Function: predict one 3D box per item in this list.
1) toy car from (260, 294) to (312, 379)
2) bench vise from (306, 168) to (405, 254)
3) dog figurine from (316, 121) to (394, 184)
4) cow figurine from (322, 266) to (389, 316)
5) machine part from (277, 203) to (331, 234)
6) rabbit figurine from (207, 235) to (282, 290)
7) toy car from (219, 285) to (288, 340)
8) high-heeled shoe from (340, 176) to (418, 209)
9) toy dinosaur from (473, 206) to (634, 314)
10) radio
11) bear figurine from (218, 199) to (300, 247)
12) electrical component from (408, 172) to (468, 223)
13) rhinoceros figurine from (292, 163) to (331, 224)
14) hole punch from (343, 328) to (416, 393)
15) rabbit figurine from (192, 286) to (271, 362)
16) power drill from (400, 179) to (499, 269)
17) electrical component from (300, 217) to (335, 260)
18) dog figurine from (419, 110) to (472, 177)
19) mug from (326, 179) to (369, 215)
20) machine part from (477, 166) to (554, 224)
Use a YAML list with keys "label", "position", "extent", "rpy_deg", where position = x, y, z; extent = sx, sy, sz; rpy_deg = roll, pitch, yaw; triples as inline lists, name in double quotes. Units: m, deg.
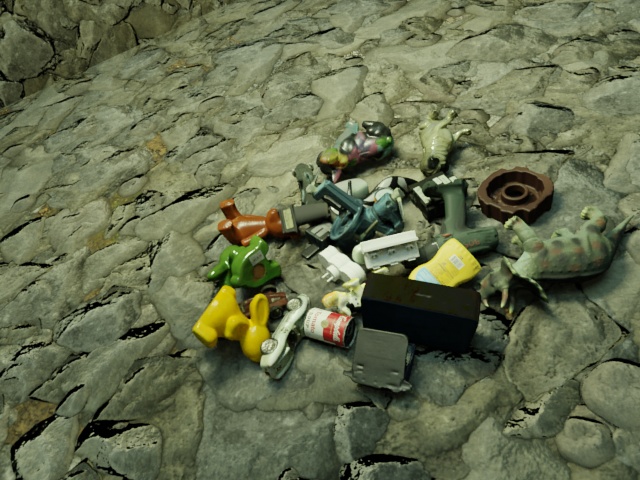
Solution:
- label: "toy car"
  position: [-0.068, 0.208, 1.179]
  extent: [0.056, 0.073, 0.202]
  rpy_deg: [11, 50, 29]
- label: "bench vise"
  position: [0.080, -0.073, 1.287]
  extent: [0.223, 0.240, 0.129]
  rpy_deg: [-39, 25, 42]
- label: "dog figurine"
  position: [0.096, -0.249, 1.551]
  extent: [0.192, 0.108, 0.219]
  rpy_deg: [7, 41, 28]
- label: "cow figurine"
  position: [0.093, 0.131, 1.208]
  extent: [0.167, 0.098, 0.068]
  rpy_deg: [-25, 0, -5]
- label: "machine part"
  position: [-0.038, -0.064, 1.392]
  extent: [0.139, 0.039, 0.084]
  rpy_deg: [-16, 77, 3]
- label: "rabbit figurine"
  position: [-0.202, 0.070, 1.359]
  extent: [0.159, 0.121, 0.170]
  rpy_deg: [-46, 32, -18]
- label: "toy car"
  position: [-0.177, 0.167, 1.274]
  extent: [0.202, 0.053, 0.089]
  rpy_deg: [-20, 40, -2]
- label: "high-heeled shoe"
  position: [0.167, -0.091, 1.429]
  extent: [0.249, 0.086, 0.145]
  rpy_deg: [-2, 85, -16]
- label: "toy dinosaur"
  position: [0.527, 0.037, 1.143]
  extent: [0.405, 0.131, 0.192]
  rpy_deg: [-12, 56, -1]
- label: "radio"
  position: [0.200, 0.149, 1.092]
  extent: [0.230, 0.131, 0.073]
  rpy_deg: [11, 49, 14]
- label: "bear figurine"
  position: [-0.158, -0.048, 1.434]
  extent: [0.196, 0.131, 0.120]
  rpy_deg: [-13, 47, 13]
- label: "electrical component"
  position: [0.314, -0.117, 1.402]
  extent: [0.134, 0.058, 0.115]
  rpy_deg: [-21, 45, -5]
- label: "rhinoceros figurine"
  position: [-0.029, -0.133, 1.490]
  extent: [0.073, 0.112, 0.190]
  rpy_deg: [-20, 51, 0]
- label: "hole punch"
  position: [0.129, 0.244, 1.085]
  extent: [0.142, 0.092, 0.115]
  rpy_deg: [8, 77, 21]
- label: "rabbit figurine"
  position: [-0.176, 0.192, 1.189]
  extent: [0.173, 0.122, 0.162]
  rpy_deg: [38, 68, -1]
- label: "power drill"
  position: [0.295, -0.039, 1.278]
  extent: [0.232, 0.086, 0.207]
  rpy_deg: [-7, 62, 4]
- label: "electrical component"
  position: [-0.003, -0.004, 1.396]
  extent: [0.119, 0.047, 0.075]
  rpy_deg: [-35, 45, -20]
- label: "dog figurine"
  position: [0.315, -0.264, 1.535]
  extent: [0.190, 0.121, 0.172]
  rpy_deg: [-55, 19, -12]
- label: "mug"
  position: [0.075, -0.128, 1.483]
  extent: [0.107, 0.080, 0.110]
  rpy_deg: [-24, 28, -20]
- label: "machine part"
  position: [0.487, -0.110, 1.342]
  extent: [0.179, 0.056, 0.179]
  rpy_deg: [-10, 43, 10]
